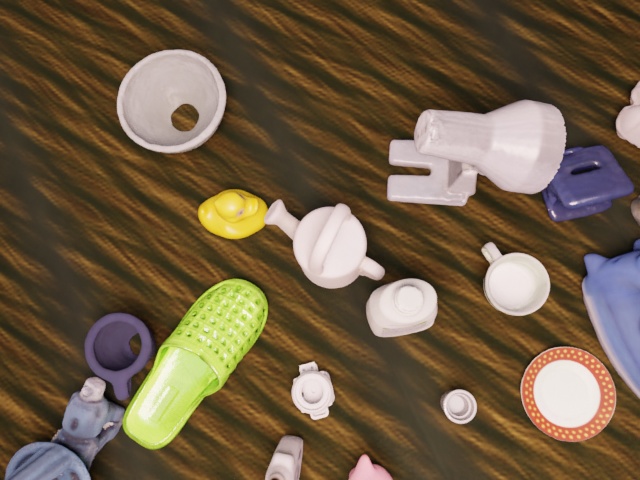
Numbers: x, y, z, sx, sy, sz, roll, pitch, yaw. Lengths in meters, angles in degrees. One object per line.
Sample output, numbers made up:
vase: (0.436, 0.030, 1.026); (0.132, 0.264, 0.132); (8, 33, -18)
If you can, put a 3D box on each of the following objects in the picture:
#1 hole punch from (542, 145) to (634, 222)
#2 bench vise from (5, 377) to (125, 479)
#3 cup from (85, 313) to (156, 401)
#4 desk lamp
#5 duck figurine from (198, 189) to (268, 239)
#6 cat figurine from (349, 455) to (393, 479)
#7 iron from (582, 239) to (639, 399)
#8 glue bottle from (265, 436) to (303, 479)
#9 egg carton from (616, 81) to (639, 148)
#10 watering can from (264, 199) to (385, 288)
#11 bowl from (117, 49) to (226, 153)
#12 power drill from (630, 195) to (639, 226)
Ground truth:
hole punch: (0.378, -0.089, 0.833); (0.108, 0.091, 0.101); (-15, 79, 0)
bench vise: (-0.350, 0.280, 0.731); (0.121, 0.220, 0.207); (2, 79, 4)
cup: (-0.270, 0.165, 0.813); (0.091, 0.095, 0.118); (-9, 79, 1)
desk lamp: (0.200, -0.115, 0.784); (0.203, 0.213, 0.118); (3, 79, 3)
duck figurine: (-0.133, -0.045, 0.852); (0.104, 0.086, 0.077); (-1, 79, 3)
cat figurine: (0.061, 0.348, 0.751); (0.067, 0.118, 0.128); (16, 80, 6)
iron: (0.457, 0.123, 0.764); (0.118, 0.141, 0.258); (-17, 79, 0)
glue bottle: (-0.049, 0.302, 0.737); (0.037, 0.173, 0.078); (8, 80, 5)
egg carton: (0.524, -0.170, 0.853); (0.150, 0.069, 0.107); (29, 82, 8)
watering can: (0.006, 0.005, 0.780); (0.172, 0.194, 0.101); (7, 79, 4)
bowl: (-0.222, -0.204, 0.892); (0.167, 0.075, 0.167); (0, 79, 3)
power drill: (0.512, -0.065, 0.763); (0.229, 0.208, 0.075); (-33, 79, -4)
